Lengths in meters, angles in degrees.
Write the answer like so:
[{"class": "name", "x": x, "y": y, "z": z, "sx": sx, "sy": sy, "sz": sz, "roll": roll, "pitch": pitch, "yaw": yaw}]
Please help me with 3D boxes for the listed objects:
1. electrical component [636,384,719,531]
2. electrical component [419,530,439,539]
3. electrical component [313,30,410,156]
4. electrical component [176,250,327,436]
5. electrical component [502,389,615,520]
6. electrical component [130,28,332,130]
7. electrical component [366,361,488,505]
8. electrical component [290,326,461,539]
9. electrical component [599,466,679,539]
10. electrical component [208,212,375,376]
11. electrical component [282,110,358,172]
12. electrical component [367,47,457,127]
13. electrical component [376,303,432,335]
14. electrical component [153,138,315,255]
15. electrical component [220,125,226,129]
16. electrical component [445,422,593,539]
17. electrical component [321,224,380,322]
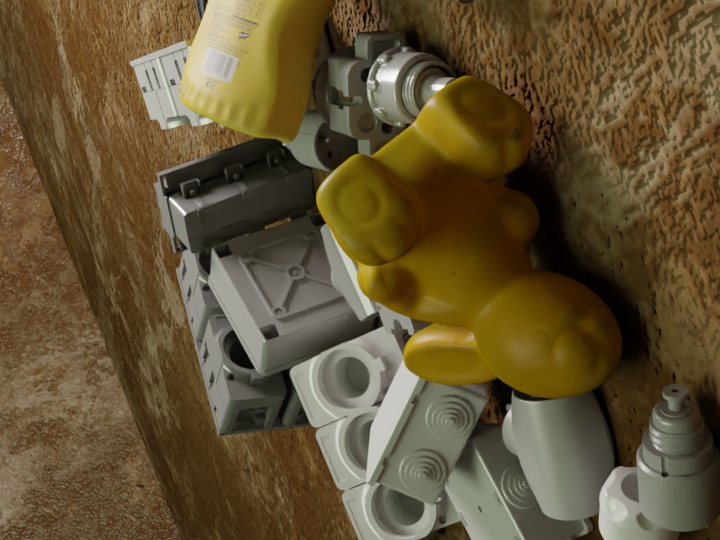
[{"class": "electrical component", "x": 0.157, "y": 0.092, "z": 0.530, "sx": 0.040, "sy": 0.040, "sz": 0.078, "roll": 36, "pitch": 142, "yaw": 56}, {"class": "electrical component", "x": 0.030, "y": 0.200, "z": 0.939, "sx": 0.099, "sy": 0.048, "sz": 0.099, "roll": 60, "pitch": 158, "yaw": 23}, {"class": "electrical component", "x": 0.004, "y": -0.113, "z": 0.689, "sx": 0.057, "sy": 0.058, "sz": 0.078, "roll": 30, "pitch": 126, "yaw": 60}, {"class": "electrical component", "x": -0.089, "y": 0.047, "z": 0.954, "sx": 0.060, "sy": 0.105, "sz": 0.186, "roll": 112, "pitch": 146, "yaw": -44}, {"class": "electrical component", "x": 0.112, "y": 0.100, "z": 0.646, "sx": 0.079, "sy": 0.043, "sz": 0.077, "roll": 17, "pitch": 125, "yaw": 65}, {"class": "electrical component", "x": -0.103, "y": -0.156, "z": 0.849, "sx": 0.186, "sy": 0.105, "sz": 0.060, "roll": 14, "pitch": 122, "yaw": 66}, {"class": "electrical component", "x": 0.045, "y": 0.095, "z": 0.712, "sx": 0.099, "sy": 0.048, "sz": 0.099, "roll": -80, "pitch": 14, "yaw": -74}, {"class": "electrical component", "x": 0.020, "y": 0.124, "z": 0.807, "sx": 0.150, "sy": 0.089, "sz": 0.062, "roll": 67, "pitch": -159, "yaw": 6}, {"class": "electrical component", "x": 0.152, "y": 0.139, "z": 0.585, "sx": 0.043, "sy": 0.043, "sz": 0.062, "roll": 45, "pitch": 150, "yaw": 47}, {"class": "electrical component", "x": -0.056, "y": 0.018, "z": 0.896, "sx": 0.108, "sy": 0.109, "sz": 0.056, "roll": 57, "pitch": 153, "yaw": 29}, {"class": "electrical component", "x": -0.030, "y": -0.098, "z": 0.811, "sx": 0.081, "sy": 0.043, "sz": 0.043, "roll": 23, "pitch": 131, "yaw": 63}, {"class": "electrical component", "x": 0.037, "y": -0.106, "z": 0.635, "sx": 0.062, "sy": 0.048, "sz": 0.048, "roll": 22, "pitch": 130, "yaw": 54}, {"class": "electrical component", "x": 0.037, "y": -0.009, "z": 0.712, "sx": 0.050, "sy": 0.056, "sz": 0.089, "roll": -7, "pitch": 102, "yaw": 69}, {"class": "electrical component", "x": -0.105, "y": -0.062, "z": 0.921, "sx": 0.063, "sy": 0.121, "sz": 0.078, "roll": 42, "pitch": 147, "yaw": 46}, {"class": "electrical component", "x": -0.145, "y": -0.167, "z": 0.985, "sx": 0.083, "sy": 0.076, "sz": 0.047, "roll": 49, "pitch": 152, "yaw": 42}, {"class": "electrical component", "x": 0.099, "y": 0.150, "z": 0.719, "sx": 0.099, "sy": 0.048, "sz": 0.099, "roll": 62, "pitch": 158, "yaw": 15}, {"class": "electrical component", "x": 0.000, "y": 0.000, "z": 0.830, "sx": 0.077, "sy": 0.043, "sz": 0.079, "roll": 66, "pitch": 160, "yaw": 7}]
